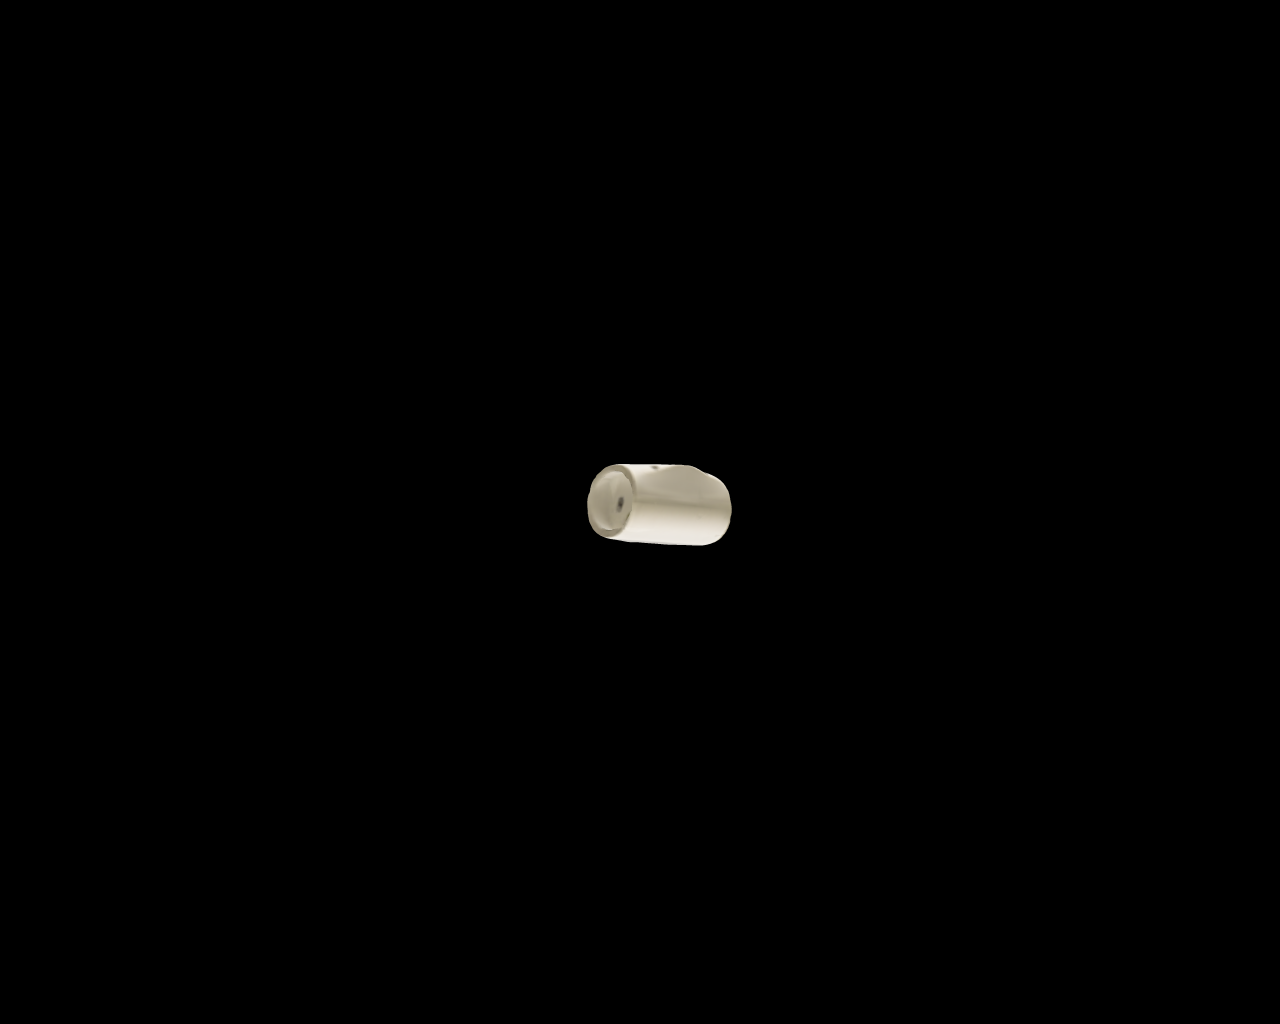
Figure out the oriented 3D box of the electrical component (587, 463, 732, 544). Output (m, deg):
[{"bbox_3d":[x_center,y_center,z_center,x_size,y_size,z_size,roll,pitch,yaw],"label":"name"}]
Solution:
[{"bbox_3d":[0.001,-0.003,0.650,0.077,0.043,0.079,5,-8,-40],"label":"electrical component"}]
